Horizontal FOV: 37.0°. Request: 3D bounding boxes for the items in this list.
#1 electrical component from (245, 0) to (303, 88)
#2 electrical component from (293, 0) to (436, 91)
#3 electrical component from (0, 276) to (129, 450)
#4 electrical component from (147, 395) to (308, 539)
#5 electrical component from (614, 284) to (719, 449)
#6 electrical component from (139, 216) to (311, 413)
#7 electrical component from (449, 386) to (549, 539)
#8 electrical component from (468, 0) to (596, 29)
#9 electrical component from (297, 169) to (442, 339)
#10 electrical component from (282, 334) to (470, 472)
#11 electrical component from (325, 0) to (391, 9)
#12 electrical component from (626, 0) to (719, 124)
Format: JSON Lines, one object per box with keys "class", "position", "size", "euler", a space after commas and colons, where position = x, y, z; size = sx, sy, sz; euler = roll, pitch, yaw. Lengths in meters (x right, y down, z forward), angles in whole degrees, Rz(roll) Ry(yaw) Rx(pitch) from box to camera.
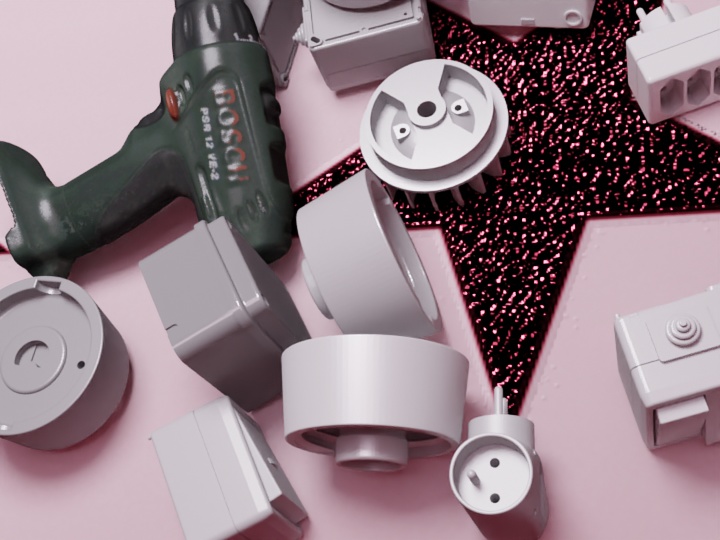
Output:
{"class": "electrical component", "position": [-0.083, -0.179, 0.791], "size": [0.061, 0.061, 0.096], "euler": [7, 66, 19]}
{"class": "electrical component", "position": [0.001, -0.170, 0.762], "size": [0.096, 0.061, 0.061], "euler": [-12, 61, 10]}
{"class": "electrical component", "position": [-0.204, 0.065, 0.703], "size": [0.108, 0.060, 0.108], "euler": [-7, 62, 13]}
{"class": "electrical component", "position": [-0.078, 0.120, 0.637], "size": [0.061, 0.061, 0.096], "euler": [-27, 59, 2]}
{"class": "electrical component", "position": [0.175, 0.055, 0.575], "size": [0.062, 0.096, 0.061], "euler": [-17, 61, 7]}
{"class": "electrical component", "position": [-0.075, 0.028, 0.653], "size": [0.057, 0.113, 0.078], "euler": [-30, 59, 3]}
{"class": "electrical component", "position": [0.078, 0.104, 0.590], "size": [0.043, 0.077, 0.079], "euler": [-4, 62, 15]}
{"class": "electrical component", "position": [0.116, -0.211, 0.729], "size": [0.100, 0.099, 0.048], "euler": [7, 53, 19]}
{"class": "electrical component", "position": [0.000, 0.000, 0.652], "size": [0.060, 0.108, 0.108], "euler": [-25, 59, 10]}
{"class": "electrical component", "position": [0.008, 0.081, 0.608], "size": [0.108, 0.108, 0.060], "euler": [-3, 69, 15]}
{"class": "electrical component", "position": [-0.002, -0.237, 0.714], "size": [0.108, 0.060, 0.108], "euler": [-7, 70, 20]}
{"class": "electrical component", "position": [0.204, -0.146, 0.698], "size": [0.066, 0.047, 0.076], "euler": [-20, 58, 5]}
